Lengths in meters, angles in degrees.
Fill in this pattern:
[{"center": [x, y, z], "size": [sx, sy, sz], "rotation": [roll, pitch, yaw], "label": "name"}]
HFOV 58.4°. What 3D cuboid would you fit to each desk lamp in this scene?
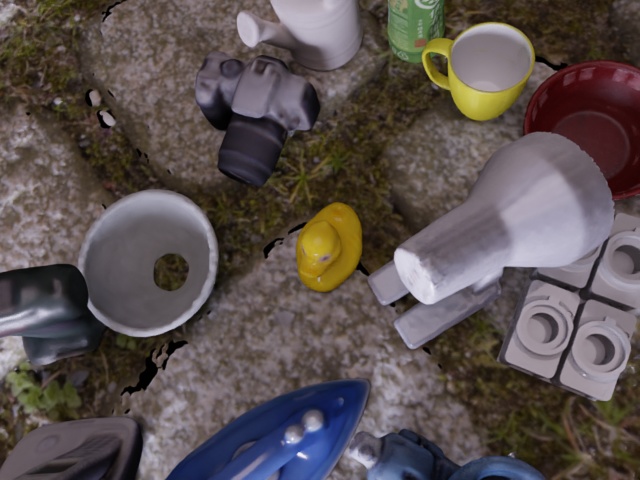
[{"center": [0.148, 0.011, 0.546], "size": [0.203, 0.214, 0.118], "rotation": [-33, 74, 0], "label": "desk lamp"}]

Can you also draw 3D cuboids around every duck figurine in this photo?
[{"center": [0.006, 0.002, 0.638], "size": [0.077, 0.086, 0.105], "rotation": [20, 81, 13], "label": "duck figurine"}]

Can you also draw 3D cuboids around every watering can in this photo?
[{"center": [-0.013, -0.280, 0.652], "size": [0.100, 0.194, 0.173], "rotation": [29, 83, 15], "label": "watering can"}]

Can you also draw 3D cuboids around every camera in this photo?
[{"center": [-0.089, -0.144, 0.680], "size": [0.143, 0.101, 0.137], "rotation": [17, 80, 13], "label": "camera"}]

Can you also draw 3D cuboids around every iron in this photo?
[{"center": [-0.058, 0.220, 0.567], "size": [0.258, 0.141, 0.118], "rotation": [-39, 74, -2], "label": "iron"}]

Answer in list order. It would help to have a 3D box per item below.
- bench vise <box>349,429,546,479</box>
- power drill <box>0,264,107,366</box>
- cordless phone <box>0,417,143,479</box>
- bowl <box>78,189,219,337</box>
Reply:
[{"center": [0.117, 0.243, 0.493], "size": [0.207, 0.220, 0.121], "rotation": [8, 78, 11], "label": "bench vise"}, {"center": [-0.337, 0.088, 0.608], "size": [0.229, 0.208, 0.075], "rotation": [-17, 74, 5], "label": "power drill"}, {"center": [-0.277, 0.234, 0.576], "size": [0.147, 0.185, 0.094], "rotation": [-10, 75, 7], "label": "cordless phone"}, {"center": [-0.187, 0.030, 0.668], "size": [0.167, 0.075, 0.167], "rotation": [-2, 76, 9], "label": "bowl"}]
